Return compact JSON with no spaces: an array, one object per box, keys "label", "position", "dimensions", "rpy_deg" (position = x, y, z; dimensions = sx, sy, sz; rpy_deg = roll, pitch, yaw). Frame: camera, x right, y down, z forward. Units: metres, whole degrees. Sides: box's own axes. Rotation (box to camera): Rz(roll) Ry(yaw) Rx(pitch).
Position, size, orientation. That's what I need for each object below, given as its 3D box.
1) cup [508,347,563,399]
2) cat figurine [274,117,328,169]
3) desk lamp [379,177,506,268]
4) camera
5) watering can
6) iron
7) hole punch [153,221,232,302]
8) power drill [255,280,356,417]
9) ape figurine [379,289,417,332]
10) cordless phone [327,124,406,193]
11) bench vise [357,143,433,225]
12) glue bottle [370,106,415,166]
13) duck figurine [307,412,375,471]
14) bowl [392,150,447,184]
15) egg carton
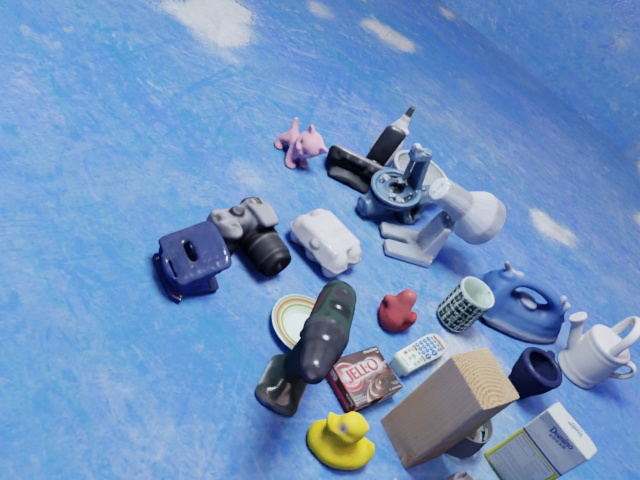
[{"label":"cup","position":[0.426,0.270,1.155],"dimensions":[0.091,0.095,0.118],"rpy_deg":[46,39,15]},{"label":"cat figurine","position":[-0.039,-0.229,1.330],"dimensions":[0.067,0.117,0.127],"rpy_deg":[-5,52,-39]},{"label":"desk lamp","position":[0.275,-0.039,1.277],"dimensions":[0.204,0.213,0.118],"rpy_deg":[15,42,-23]},{"label":"camera","position":[-0.120,-0.003,1.046],"dimensions":[0.144,0.100,0.136],"rpy_deg":[-16,60,-45]},{"label":"watering can","position":[0.620,0.232,1.255],"dimensions":[0.173,0.194,0.101],"rpy_deg":[27,38,-9]},{"label":"iron","position":[0.470,0.139,1.289],"dimensions":[0.259,0.141,0.118],"rpy_deg":[25,39,-12]},{"label":"hole punch","position":[-0.212,0.032,0.950],"dimensions":[0.101,0.091,0.108],"rpy_deg":[-7,53,-40]},{"label":"power drill","position":[-0.016,0.169,0.851],"dimensions":[0.075,0.208,0.230],"rpy_deg":[31,38,-3]},{"label":"ape figurine","position":[0.158,0.131,1.112],"dimensions":[0.077,0.092,0.076],"rpy_deg":[46,40,15]},{"label":"cordless phone","position":[0.110,-0.219,1.372],"dimensions":[0.148,0.185,0.094],"rpy_deg":[22,39,-15]},{"label":"bench vise","position":[0.208,-0.139,1.331],"dimensions":[0.208,0.219,0.121],"rpy_deg":[-17,60,-45]},{"label":"glue bottle","position":[0.202,-0.282,1.516],"dimensions":[0.037,0.173,0.078],"rpy_deg":[-10,55,-42]},{"label":"duck figurine","position":[0.043,0.294,0.861],"dimensions":[0.105,0.086,0.077],"rpy_deg":[28,38,-8]},{"label":"bowl","position":[0.250,-0.154,1.495],"dimensions":[0.168,0.074,0.167],"rpy_deg":[20,40,-17]},{"label":"egg carton","position":[0.011,0.004,1.158],"dimensions":[0.150,0.069,0.107],"rpy_deg":[46,40,15]}]
